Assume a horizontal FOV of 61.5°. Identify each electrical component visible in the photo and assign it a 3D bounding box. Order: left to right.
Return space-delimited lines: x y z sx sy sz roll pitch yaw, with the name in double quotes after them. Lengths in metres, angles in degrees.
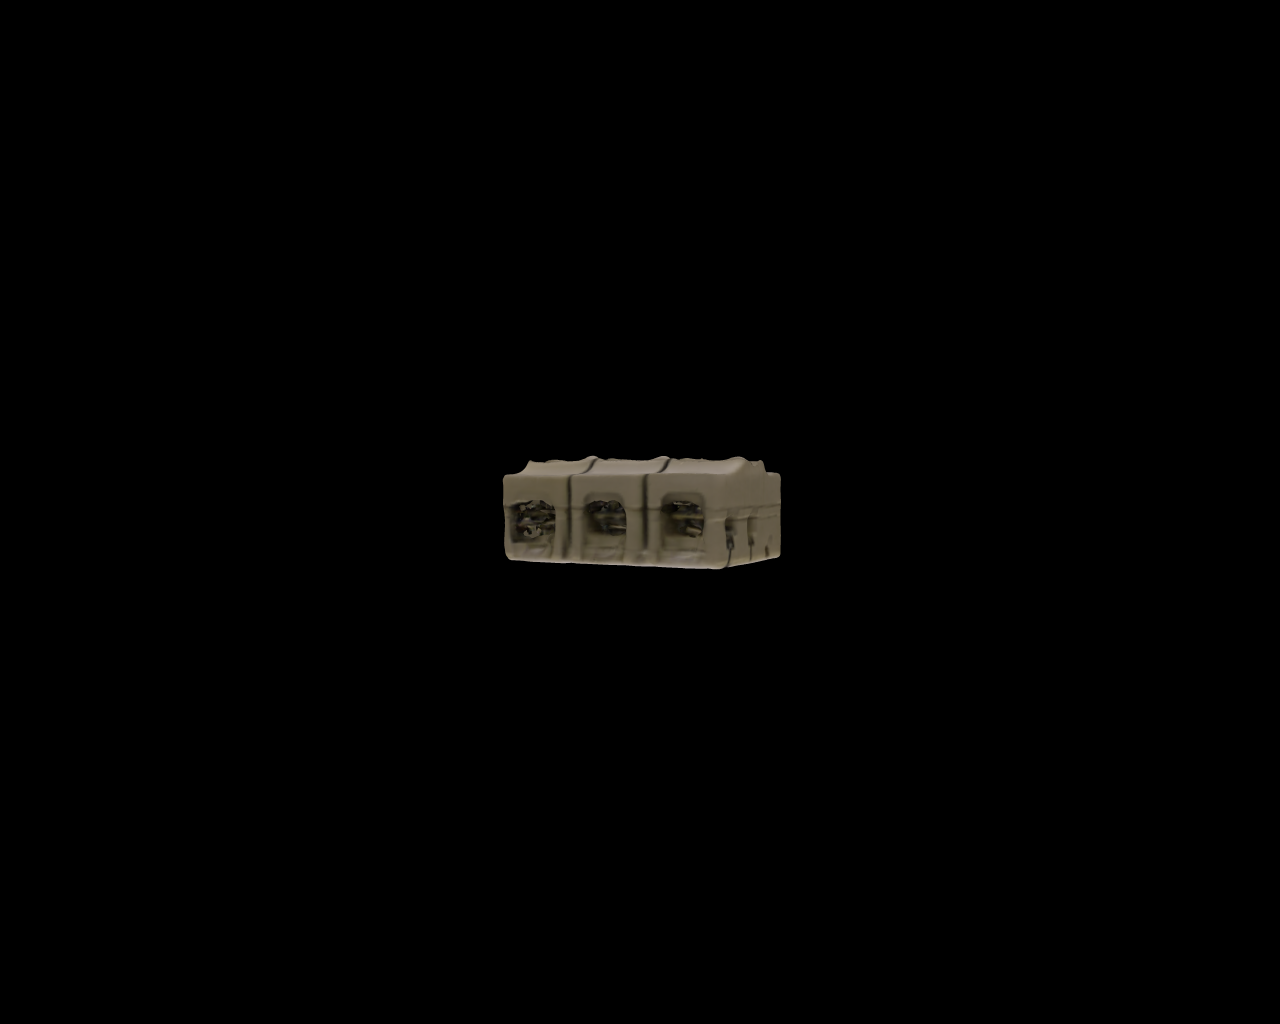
0.001 -0.003 0.650 0.150 0.061 0.089 2 4 31 "electrical component"
